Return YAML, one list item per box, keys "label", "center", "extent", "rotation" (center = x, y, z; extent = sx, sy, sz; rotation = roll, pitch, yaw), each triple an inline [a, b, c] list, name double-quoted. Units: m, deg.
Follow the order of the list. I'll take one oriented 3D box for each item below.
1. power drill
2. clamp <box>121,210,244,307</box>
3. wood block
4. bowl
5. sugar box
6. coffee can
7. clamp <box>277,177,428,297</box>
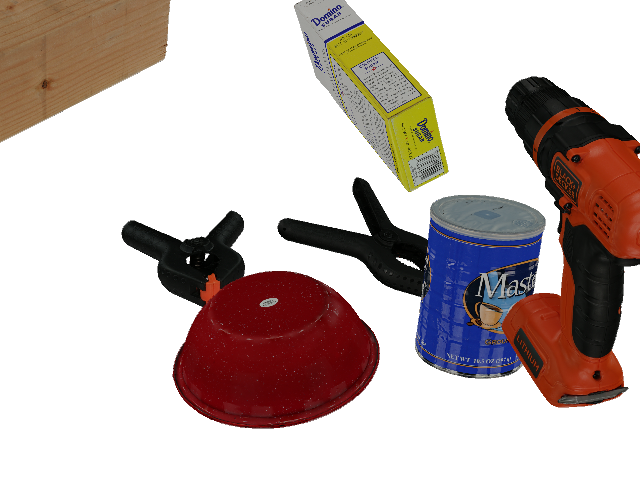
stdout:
- label: "power drill"
  center: [0.164, 0.002, 0.713]
  extent: [0.057, 0.188, 0.184]
  rotation: [-9, 35, -11]
- label: "clamp"
  center: [-0.108, 0.013, 1.002]
  extent: [0.120, 0.039, 0.172]
  rotation: [-16, 31, -20]
- label: "wood block"
  center: [-0.232, -0.177, 0.926]
  extent: [0.090, 0.091, 0.205]
  rotation: [30, 42, 21]
- label: "bowl"
  center: [-0.036, 0.070, 0.816]
  extent: [0.162, 0.055, 0.162]
  rotation: [-4, 31, 2]
- label: "sugar box"
  center: [0.042, -0.130, 0.899]
  extent: [0.048, 0.176, 0.093]
  rotation: [-27, -39, -5]
- label: "coffee can"
  center: [0.144, 0.040, 0.976]
  extent: [0.103, 0.140, 0.103]
  rotation: [4, 21, -2]
- label: "clamp"
  center: [0.064, 0.008, 1.241]
  extent: [0.164, 0.036, 0.210]
  rotation: [-25, 53, -41]
